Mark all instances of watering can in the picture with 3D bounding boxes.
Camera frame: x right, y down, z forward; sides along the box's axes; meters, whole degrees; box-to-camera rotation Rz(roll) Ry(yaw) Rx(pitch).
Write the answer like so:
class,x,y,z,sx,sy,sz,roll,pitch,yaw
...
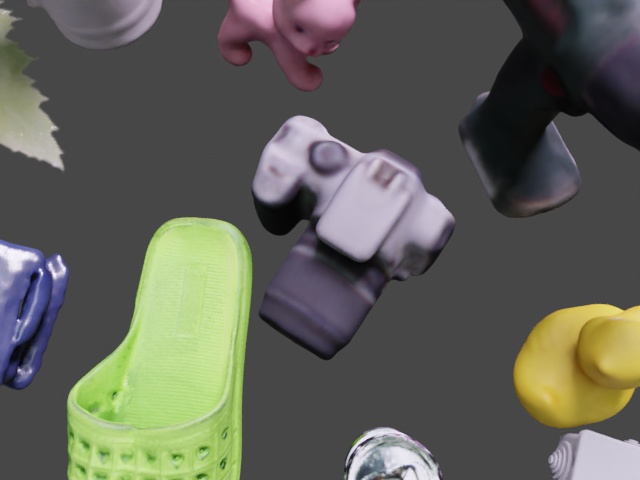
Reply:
class,x,y,z,sx,sy,sz,roll,pitch,yaw
watering can,-0.190,-0.247,0.432,0.173,0.194,0.101,-38,75,-9

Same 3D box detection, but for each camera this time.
class,x,y,z,sx,sy,sz,roll,pitch,yaw
camera,0.004,0.001,0.399,0.143,0.101,0.137,31,77,11

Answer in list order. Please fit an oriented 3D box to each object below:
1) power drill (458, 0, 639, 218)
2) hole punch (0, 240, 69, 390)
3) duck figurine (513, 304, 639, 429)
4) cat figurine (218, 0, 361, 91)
class,x,y,z,sx,sy,sz,roll,pitch,yaw
power drill,0.157,-0.093,0.365,0.075,0.208,0.229,-21,74,-4
hole punch,-0.247,0.045,0.400,0.101,0.091,0.109,10,74,5
duck figurine,0.181,0.079,0.376,0.104,0.086,0.077,-35,75,-8
cat figurine,-0.024,-0.180,0.445,0.127,0.118,0.067,21,75,8
